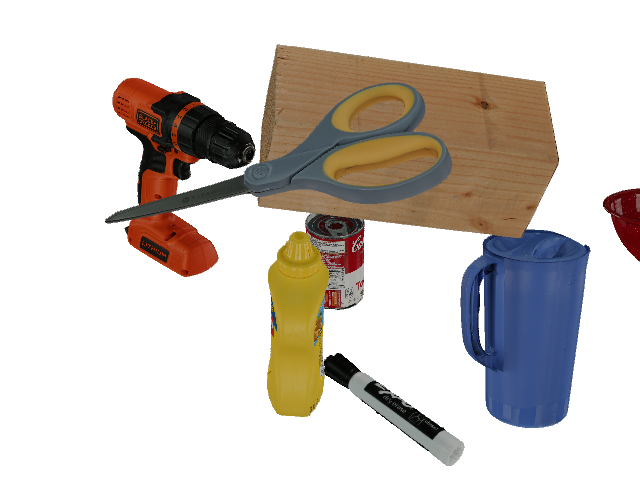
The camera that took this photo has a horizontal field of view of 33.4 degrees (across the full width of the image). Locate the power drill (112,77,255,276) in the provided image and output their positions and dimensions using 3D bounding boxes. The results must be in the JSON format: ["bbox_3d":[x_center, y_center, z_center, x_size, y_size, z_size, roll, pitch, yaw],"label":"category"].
[{"bbox_3d":[-0.141,-0.060,1.101,0.185,0.188,0.057,29,37,33],"label":"power drill"}]

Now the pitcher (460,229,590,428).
[{"bbox_3d":[0.263,0.116,1.378,0.149,0.243,0.144,5,18,16],"label":"pitcher"}]

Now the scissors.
[{"bbox_3d":[-0.023,-0.050,0.620,0.202,0.096,0.016,-2,-41,18],"label":"scissors"}]

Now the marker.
[{"bbox_3d":[0.047,0.114,0.735,0.121,0.020,0.020,33,20,34],"label":"marker"}]

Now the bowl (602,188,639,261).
[{"bbox_3d":[0.356,-0.007,1.038,0.162,0.055,0.162,0,18,0],"label":"bowl"}]

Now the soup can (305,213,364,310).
[{"bbox_3d":[0.017,0.022,1.245,0.068,0.102,0.068,-1,31,0],"label":"soup can"}]

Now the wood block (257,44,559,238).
[{"bbox_3d":[0.061,-0.073,0.803,0.206,0.091,0.090,7,-40,-7],"label":"wood block"}]

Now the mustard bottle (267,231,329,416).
[{"bbox_3d":[-0.022,0.073,1.029,0.058,0.192,0.096,4,37,2],"label":"mustard bottle"}]
